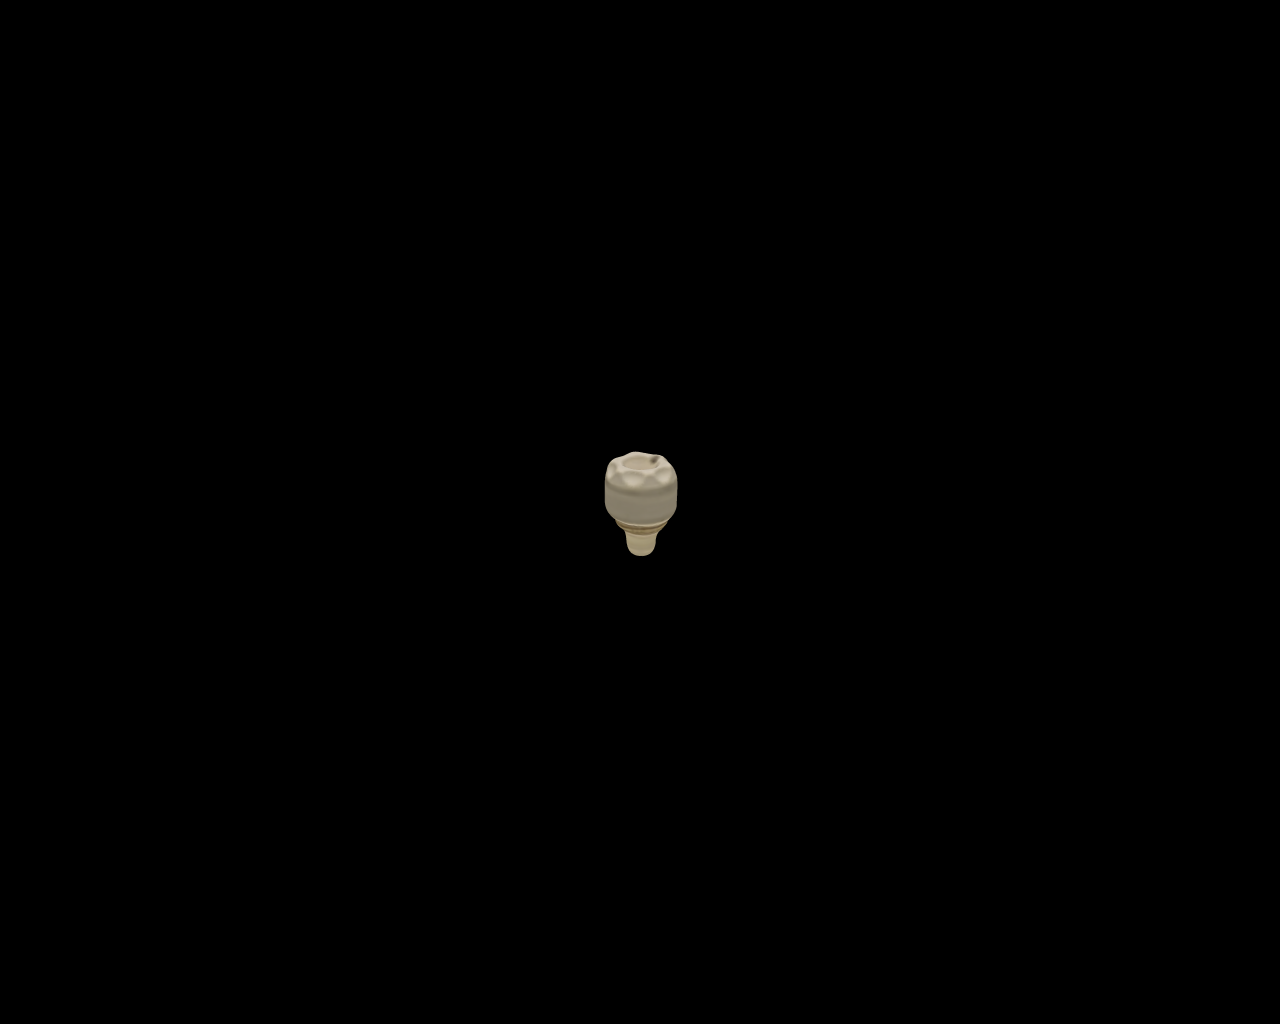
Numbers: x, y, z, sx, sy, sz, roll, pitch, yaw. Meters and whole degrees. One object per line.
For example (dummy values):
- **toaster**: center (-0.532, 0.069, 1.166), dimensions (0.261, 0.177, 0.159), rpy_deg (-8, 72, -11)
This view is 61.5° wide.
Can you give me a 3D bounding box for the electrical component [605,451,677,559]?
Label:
- **electrical component**: center (0.001, -0.003, 0.650), dimensions (0.043, 0.062, 0.043), rpy_deg (0, 24, 0)
